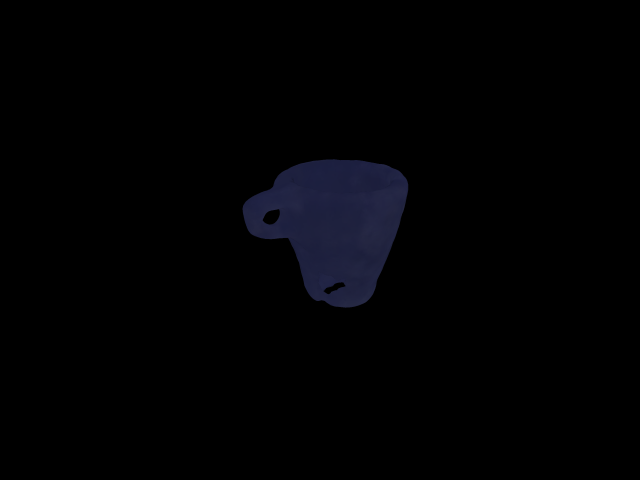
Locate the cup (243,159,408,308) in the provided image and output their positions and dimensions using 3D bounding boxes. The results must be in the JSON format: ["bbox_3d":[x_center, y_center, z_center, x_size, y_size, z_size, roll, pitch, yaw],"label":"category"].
[{"bbox_3d":[0.004,0.001,0.400,0.118,0.095,0.091,-14,27,-29],"label":"cup"}]
